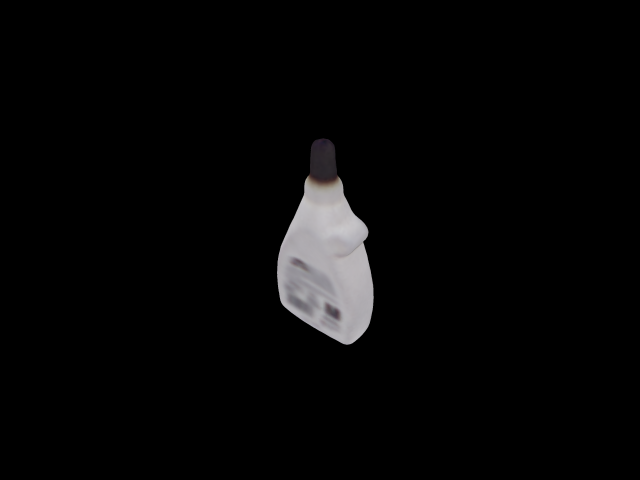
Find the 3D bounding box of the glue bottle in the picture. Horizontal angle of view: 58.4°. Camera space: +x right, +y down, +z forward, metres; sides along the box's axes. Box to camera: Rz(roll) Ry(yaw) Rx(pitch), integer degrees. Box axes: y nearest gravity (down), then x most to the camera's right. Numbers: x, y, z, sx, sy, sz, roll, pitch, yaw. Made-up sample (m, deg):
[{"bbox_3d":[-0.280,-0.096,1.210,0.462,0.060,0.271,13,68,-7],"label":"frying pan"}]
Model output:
[{"bbox_3d":[0.004,0.001,0.400,0.078,0.173,0.037,29,54,25],"label":"glue bottle"}]
